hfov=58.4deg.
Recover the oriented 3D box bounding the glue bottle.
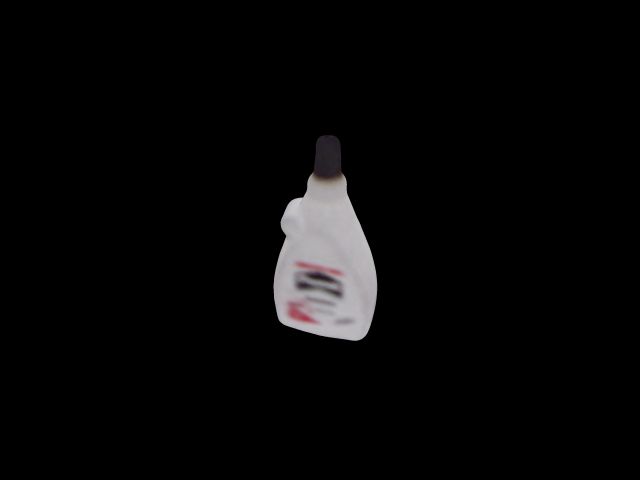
[{"bbox_3d":[0.004,0.001,0.400,0.078,0.173,0.037,8,43,9],"label":"glue bottle"}]
